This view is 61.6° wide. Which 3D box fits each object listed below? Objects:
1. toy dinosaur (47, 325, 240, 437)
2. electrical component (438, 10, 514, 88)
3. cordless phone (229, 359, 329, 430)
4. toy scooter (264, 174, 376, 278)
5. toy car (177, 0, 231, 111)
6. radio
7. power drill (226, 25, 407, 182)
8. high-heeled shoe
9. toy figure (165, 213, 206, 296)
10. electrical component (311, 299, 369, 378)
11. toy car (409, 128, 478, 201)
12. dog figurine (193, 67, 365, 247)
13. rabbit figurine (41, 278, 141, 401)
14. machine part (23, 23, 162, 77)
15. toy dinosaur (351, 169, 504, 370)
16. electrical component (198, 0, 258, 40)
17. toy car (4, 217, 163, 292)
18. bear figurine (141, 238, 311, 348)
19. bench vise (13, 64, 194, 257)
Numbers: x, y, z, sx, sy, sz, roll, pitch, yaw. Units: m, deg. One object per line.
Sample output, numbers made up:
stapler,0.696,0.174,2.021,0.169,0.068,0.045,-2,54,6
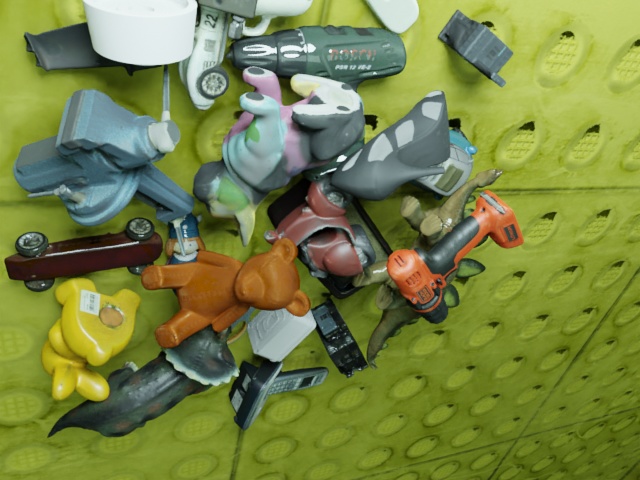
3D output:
toy dinosaur,-0.281,0.238,0.855,0.405,0.131,0.192,-33,172,-6
electrical component,0.220,-0.257,0.729,0.074,0.119,0.047,22,116,-34
cordless phone,-0.080,0.305,1.094,0.184,0.089,0.146,2,127,-32
toy scooter,-0.002,-0.002,0.770,0.135,0.075,0.183,-26,132,-1
toy car,-0.128,-0.245,0.604,0.056,0.074,0.201,-3,128,-28
radio,0.024,-0.005,0.881,0.131,0.073,0.229,-35,133,5
power drill,0.000,-0.184,0.724,0.232,0.086,0.207,-15,126,-13
high-heeled shoe,0.104,-0.136,0.744,0.145,0.249,0.086,-3,126,16
toy figure,-0.201,0.023,0.813,0.064,0.058,0.154,-28,139,-37
electrical component,0.030,0.180,1.014,0.058,0.115,0.134,-31,134,-4
toy car,0.184,-0.121,0.839,0.161,0.103,0.109,16,118,-37
dog figurine,-0.056,-0.093,0.670,0.191,0.108,0.219,5,132,-16
rabbit figurine,-0.357,0.163,0.811,0.173,0.162,0.121,-32,149,28
machine part,-0.251,-0.216,0.598,0.139,0.039,0.084,-12,137,-18
toy dinosaur,0.161,0.069,0.893,0.198,0.105,0.471,7,130,-35
electrical component,-0.093,-0.252,0.541,0.063,0.021,0.094,9,126,-14
toy car,-0.324,0.017,0.751,0.202,0.053,0.089,-9,142,-23
bear figurine,-0.122,0.070,0.722,0.196,0.120,0.132,-8,-175,34
bench vise,-0.228,-0.079,0.649,0.224,0.129,0.240,-21,150,17
